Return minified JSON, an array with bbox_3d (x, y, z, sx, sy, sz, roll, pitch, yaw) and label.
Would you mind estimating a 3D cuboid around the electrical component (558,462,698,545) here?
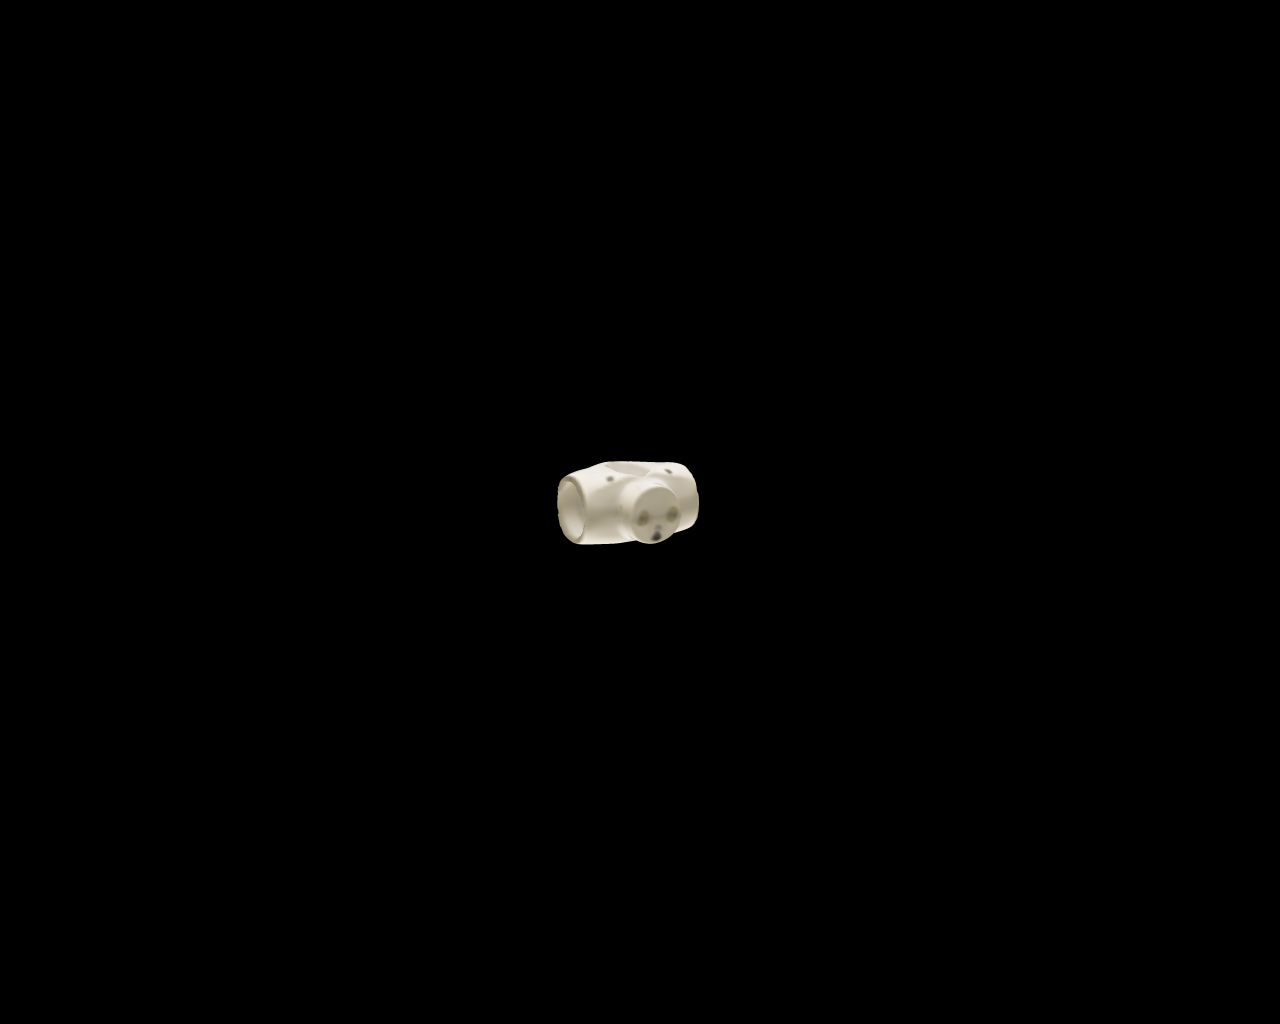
[{"bbox_3d":[0.001,-0.003,0.650,0.077,0.043,0.079,-7,16,-26],"label":"electrical component"}]
